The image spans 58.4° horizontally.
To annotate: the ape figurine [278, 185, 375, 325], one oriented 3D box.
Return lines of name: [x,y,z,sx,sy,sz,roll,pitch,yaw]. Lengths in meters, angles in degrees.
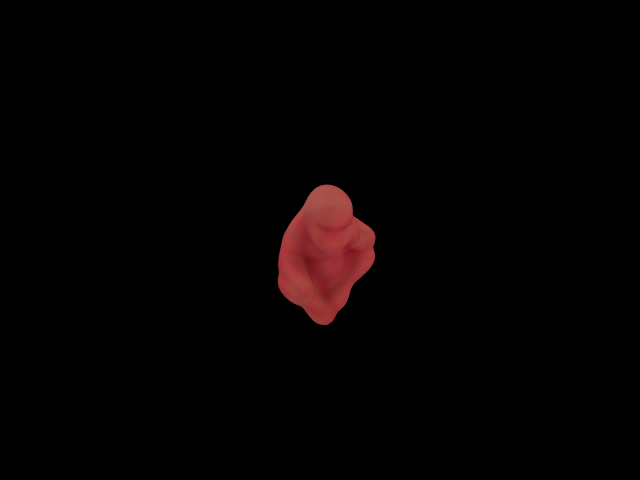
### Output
ape figurine: [0.004,0.001,0.400,0.078,0.092,0.076,-16,50,-13]
